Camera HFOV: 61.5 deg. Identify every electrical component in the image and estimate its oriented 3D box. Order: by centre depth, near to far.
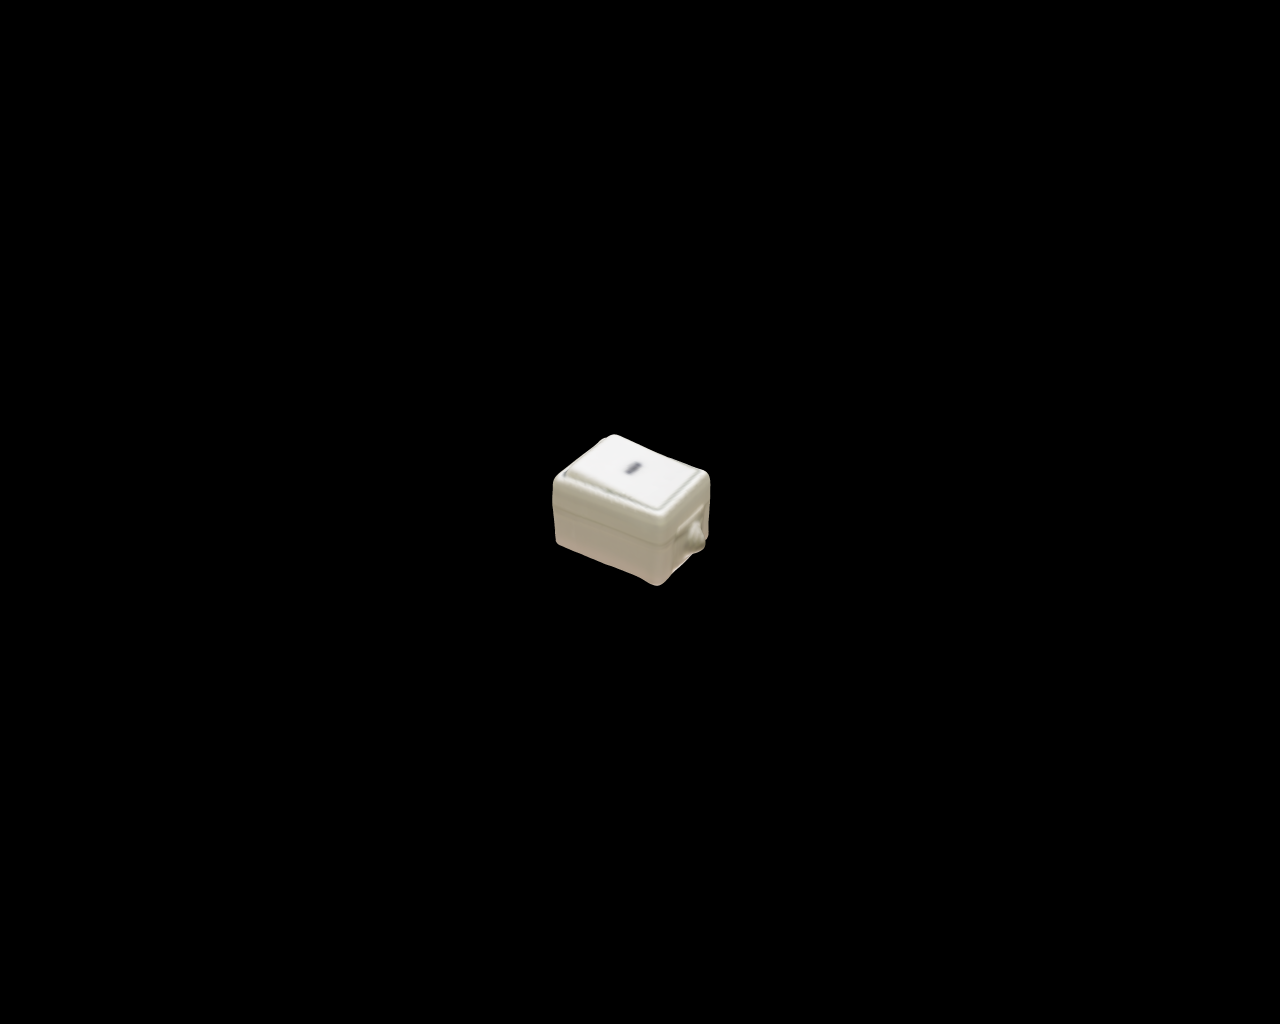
[{"bbox_3d":[0.001,-0.003,0.650,0.096,0.061,0.062,21,41,26],"label":"electrical component"}]
